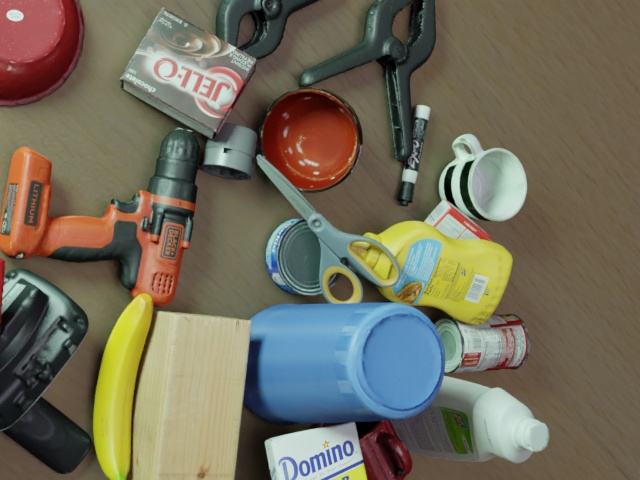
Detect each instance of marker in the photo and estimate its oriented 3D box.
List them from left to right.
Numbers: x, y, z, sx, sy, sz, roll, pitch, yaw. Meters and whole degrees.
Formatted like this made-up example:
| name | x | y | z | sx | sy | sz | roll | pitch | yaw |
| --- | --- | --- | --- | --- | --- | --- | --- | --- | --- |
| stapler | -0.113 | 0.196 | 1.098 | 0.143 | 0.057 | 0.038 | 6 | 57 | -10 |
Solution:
| name | x | y | z | sx | sy | sz | roll | pitch | yaw |
| --- | --- | --- | --- | --- | --- | --- | --- | --- | --- |
| marker | 0.110 | -0.099 | 1.259 | 0.020 | 0.020 | 0.121 | 15 | 83 | -29 |

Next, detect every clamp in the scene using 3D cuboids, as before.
| name | x | y | z | sx | sy | sz | roll | pitch | yaw |
| --- | --- | --- | --- | --- | --- | --- | --- | --- | --- |
| clamp | -0.066 | -0.263 | 1.147 | 0.120 | 0.039 | 0.171 | 45 | 70 | -21 |
| clamp | 0.085 | -0.206 | 1.234 | 0.164 | 0.036 | 0.210 | 41 | 71 | -24 |

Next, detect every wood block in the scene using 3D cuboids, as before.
| name | x | y | z | sx | sy | sz | roll | pitch | yaw |
| --- | --- | --- | --- | --- | --- | --- | --- | --- | --- |
| wood block | -0.137 | 0.177 | 1.078 | 0.090 | 0.090 | 0.206 | 9 | 85 | -30 |

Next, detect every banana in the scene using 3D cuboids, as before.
| name | x | y | z | sx | sy | sz | roll | pitch | yaw |
| --- | --- | --- | --- | --- | --- | --- | --- | --- | --- |
| banana | -0.194 | 0.151 | 1.058 | 0.037 | 0.070 | 0.198 | 9 | 83 | -49 |

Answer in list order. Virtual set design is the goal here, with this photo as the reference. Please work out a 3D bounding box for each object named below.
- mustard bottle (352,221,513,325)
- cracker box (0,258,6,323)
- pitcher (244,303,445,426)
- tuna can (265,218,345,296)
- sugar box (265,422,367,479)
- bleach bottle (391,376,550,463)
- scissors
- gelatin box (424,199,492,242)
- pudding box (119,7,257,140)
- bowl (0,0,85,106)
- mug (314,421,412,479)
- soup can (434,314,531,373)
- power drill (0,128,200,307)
| name | x | y | z | sx | sy | sz | roll | pitch | yaw |
| --- | --- | --- | --- | --- | --- | --- | --- | --- | --- |
| mustard bottle | 0.116 | 0.030 | 1.204 | 0.191 | 0.058 | 0.096 | 15 | 109 | -20 |
| cracker box | -0.349 | 0.113 | 0.911 | 0.072 | 0.164 | 0.214 | 7 | 86 | -53 |
| pitcher | 0.027 | 0.124 | 1.081 | 0.149 | 0.243 | 0.145 | -42 | 104 | -26 |
| tuna can | -0.017 | 0.018 | 1.178 | 0.086 | 0.034 | 0.086 | 0 | 90 | -30 |
| sugar box | 0.007 | 0.279 | 1.076 | 0.093 | 0.048 | 0.176 | -9 | 79 | -15 |
| bleach bottle | 0.155 | 0.200 | 1.150 | 0.068 | 0.251 | 0.102 | -30 | 104 | -26 |
| scissors | -0.008 | 0.001 | 1.147 | 0.201 | 0.016 | 0.096 | 33 | 103 | -7 |
| gelatin box | 0.144 | 0.007 | 1.252 | 0.073 | 0.030 | 0.089 | 36 | 104 | -25 |
| pudding box | -0.134 | -0.169 | 1.089 | 0.113 | 0.039 | 0.090 | 28 | 75 | -2 |
| bowl | -0.294 | -0.210 | 1.009 | 0.161 | 0.055 | 0.162 | 0 | 90 | -29 |
| mug | 0.056 | 0.233 | 1.175 | 0.093 | 0.117 | 0.081 | -41 | 114 | -36 |
| soup can | 0.191 | 0.124 | 1.276 | 0.102 | 0.069 | 0.068 | 0 | 90 | -29 |
| power drill | -0.211 | -0.036 | 1.054 | 0.187 | 0.057 | 0.184 | 12 | 84 | -29 |
